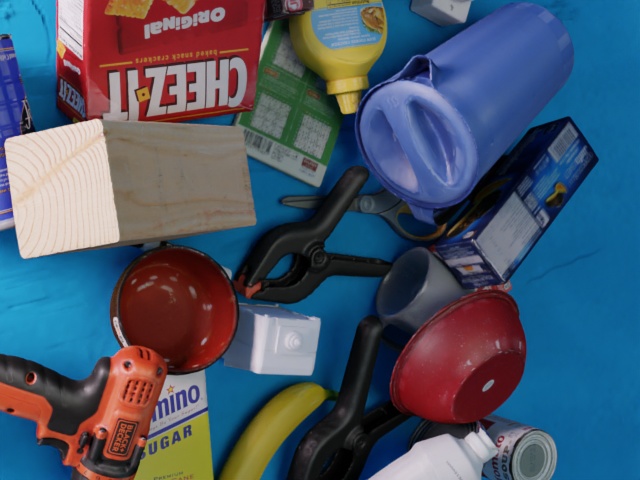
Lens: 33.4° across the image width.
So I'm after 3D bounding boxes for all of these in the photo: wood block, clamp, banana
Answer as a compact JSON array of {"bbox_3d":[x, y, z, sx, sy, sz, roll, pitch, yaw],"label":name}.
[{"bbox_3d":[-0.142,-0.043,0.848,0.205,0.091,0.090,-9,91,-65],"label":"wood block"},{"bbox_3d":[0.036,0.193,1.064,0.210,0.036,0.164,-58,138,-8],"label":"clamp"},{"bbox_3d":[-0.052,0.204,1.017,0.197,0.037,0.069,-50,117,-20],"label":"banana"},{"bbox_3d":[-0.007,0.001,1.026,0.171,0.039,0.120,-20,108,-29],"label":"clamp"}]

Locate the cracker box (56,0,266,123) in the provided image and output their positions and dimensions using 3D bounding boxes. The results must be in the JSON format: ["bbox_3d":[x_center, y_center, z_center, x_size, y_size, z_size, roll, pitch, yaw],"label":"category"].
[{"bbox_3d":[-0.127,-0.202,0.872,0.163,0.072,0.214,-13,126,-31],"label":"cracker box"}]

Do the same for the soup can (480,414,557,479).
[{"bbox_3d":[0.193,0.224,1.138,0.068,0.102,0.068,-3,95,-33],"label":"soup can"}]

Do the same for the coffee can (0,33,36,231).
[{"bbox_3d":[-0.269,-0.078,0.818,0.102,0.103,0.140,-19,103,-31],"label":"coffee can"}]

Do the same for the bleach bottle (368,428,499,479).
[{"bbox_3d":[0.071,0.277,1.035,0.251,0.068,0.102,-38,110,-3],"label":"bleach bottle"}]

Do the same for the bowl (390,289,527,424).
[{"bbox_3d":[0.149,0.128,1.051,0.161,0.055,0.162,-22,135,-24],"label":"bowl"}]

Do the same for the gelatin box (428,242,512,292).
[{"bbox_3d":[0.161,0.032,1.147,0.073,0.030,0.089,-31,109,-27],"label":"gelatin box"}]

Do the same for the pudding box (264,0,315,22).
[{"bbox_3d":[-0.050,-0.253,0.955,0.039,0.090,0.113,-13,99,-33],"label":"pudding box"}]

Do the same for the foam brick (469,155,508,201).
[{"bbox_3d":[0.206,-0.051,1.157,0.078,0.053,0.051,32,76,-31],"label":"foam brick"}]

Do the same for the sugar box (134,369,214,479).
[{"bbox_3d":[-0.144,0.200,0.952,0.093,0.048,0.176,-8,99,-32],"label":"sugar box"}]

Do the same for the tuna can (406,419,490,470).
[{"bbox_3d":[0.134,0.217,1.109,0.086,0.086,0.033,-51,119,-19],"label":"tuna can"}]

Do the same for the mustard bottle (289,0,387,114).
[{"bbox_3d":[0.015,-0.214,1.001,0.096,0.058,0.191,-14,99,-30],"label":"mustard bottle"}]

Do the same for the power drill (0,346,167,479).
[{"bbox_3d":[-0.232,0.155,0.857,0.187,0.057,0.184,15,106,-21],"label":"power drill"}]

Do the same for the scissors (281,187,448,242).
[{"bbox_3d":[0.055,-0.053,1.080,0.201,0.016,0.096,19,85,-33],"label":"scissors"}]

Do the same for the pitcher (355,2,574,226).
[{"bbox_3d":[0.153,-0.135,1.059,0.145,0.149,0.242,50,50,-1],"label":"pitcher"}]

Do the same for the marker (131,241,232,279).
[{"bbox_3d":[-0.133,0.013,0.962,0.121,0.020,0.020,27,79,-32],"label":"marker"}]
